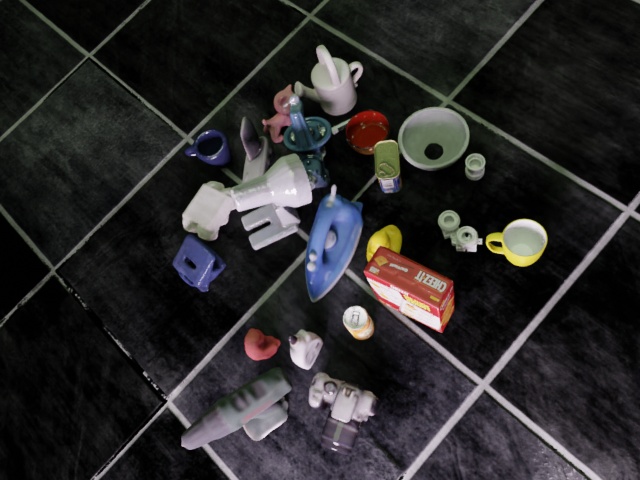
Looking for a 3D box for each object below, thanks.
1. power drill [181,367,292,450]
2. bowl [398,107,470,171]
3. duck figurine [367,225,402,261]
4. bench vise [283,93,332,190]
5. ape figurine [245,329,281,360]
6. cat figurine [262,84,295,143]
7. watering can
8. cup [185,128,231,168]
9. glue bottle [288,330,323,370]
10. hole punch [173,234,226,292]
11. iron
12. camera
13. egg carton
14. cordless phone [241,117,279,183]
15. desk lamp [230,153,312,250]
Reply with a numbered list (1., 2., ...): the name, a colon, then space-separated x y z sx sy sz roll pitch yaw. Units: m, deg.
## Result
1. power drill: -0.148 0.352 1.163 0.229 0.209 0.075 -38 65 -3
2. bowl: 0.273 -0.231 1.372 0.167 0.075 0.167 -5 68 11
3. duck figurine: 0.143 0.005 1.302 0.077 0.086 0.105 29 78 22
4. bench vise: -0.022 -0.234 1.362 0.121 0.220 0.207 -24 65 3
5. ape figurine: -0.138 0.228 1.275 0.076 0.092 0.077 -34 65 -1
6. cat figurine: -0.100 -0.332 1.476 0.128 0.118 0.067 -44 66 -6
7. watering can: 0.023 -0.402 1.433 0.173 0.194 0.100 -46 66 -7
8. cup: -0.282 -0.225 1.488 0.117 0.095 0.091 -13 66 8
9. glue bottle: -0.039 0.223 1.209 0.037 0.173 0.078 25 76 21
10. hole punch: -0.298 0.056 1.382 0.108 0.091 0.101 37 81 23
11. iron: 0.012 0.005 1.302 0.118 0.142 0.258 13 72 18
12. camera: 0.035 0.358 1.177 0.142 0.101 0.137 16 73 19
13. egg carton: -0.274 -0.074 1.440 0.107 0.069 0.150 26 76 21
14. cordless phone: -0.170 -0.203 1.403 0.094 0.185 0.147 -3 68 12
15. desk lamp: -0.108 -0.089 1.327 0.203 0.214 0.117 -27 65 2
